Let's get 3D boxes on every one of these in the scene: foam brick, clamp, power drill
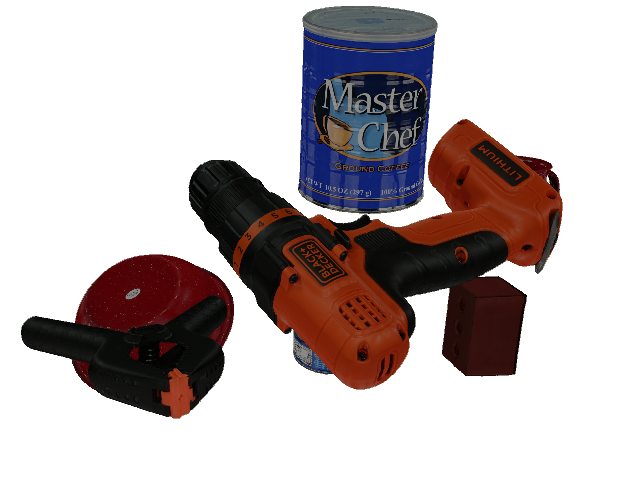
[{"bbox_3d":[0.145,0.076,0.956,0.051,0.078,0.053,-2,18,-20],"label":"foam brick"},{"bbox_3d":[-0.117,0.079,0.783,0.164,0.036,0.210,-9,14,-26],"label":"clamp"},{"bbox_3d":[0.035,-0.010,0.642,0.187,0.057,0.185,-24,53,-27],"label":"power drill"}]

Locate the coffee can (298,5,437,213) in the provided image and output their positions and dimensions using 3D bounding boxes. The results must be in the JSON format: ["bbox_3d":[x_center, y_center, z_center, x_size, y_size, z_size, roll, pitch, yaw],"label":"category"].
[{"bbox_3d":[0.035,-0.104,0.837,0.103,0.140,0.103,2,23,-1],"label":"coffee can"}]

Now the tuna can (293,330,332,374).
[{"bbox_3d":[0.013,0.104,1.134,0.086,0.034,0.086,-1,29,0],"label":"tuna can"}]

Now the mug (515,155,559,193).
[{"bbox_3d":[0.218,-0.048,1.190,0.117,0.081,0.093,-10,19,-30],"label":"mug"}]

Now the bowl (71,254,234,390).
[{"bbox_3d":[-0.164,0.065,0.985,0.162,0.162,0.055,0,-43,19],"label":"bowl"}]
